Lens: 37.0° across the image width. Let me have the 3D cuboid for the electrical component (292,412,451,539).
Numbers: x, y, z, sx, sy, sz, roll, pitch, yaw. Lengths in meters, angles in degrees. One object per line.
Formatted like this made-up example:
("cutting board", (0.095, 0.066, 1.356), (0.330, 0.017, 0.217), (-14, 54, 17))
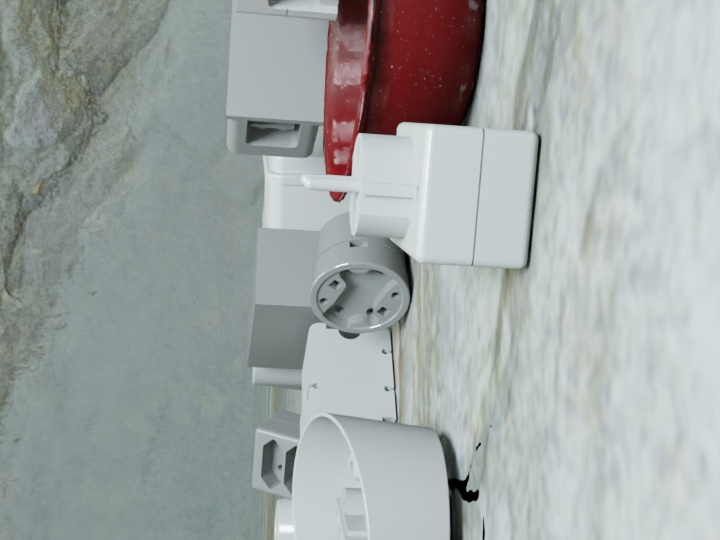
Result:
("electrical component", (0.005, 0.113, 0.476), (0.099, 0.064, 0.099), (-177, 90, -83))

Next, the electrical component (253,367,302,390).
("electrical component", (-0.039, 0.066, 0.784), (0.079, 0.077, 0.044), (116, 156, -72))

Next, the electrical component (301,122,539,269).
("electrical component", (0.017, -0.030, 0.390), (0.065, 0.077, 0.047), (-129, 43, -79))

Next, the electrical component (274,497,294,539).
("electrical component", (-0.031, 0.183, 0.757), (0.066, 0.055, 0.048), (-95, 11, -46))

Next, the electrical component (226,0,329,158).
("electrical component", (-0.020, -0.158, 0.618), (0.060, 0.105, 0.186), (116, 156, -72))

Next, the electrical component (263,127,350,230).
("electrical component", (-0.028, -0.062, 0.750), (0.113, 0.078, 0.057), (-108, 20, -70))

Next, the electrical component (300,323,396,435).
("electrical component", (-0.008, 0.085, 0.641), (0.055, 0.050, 0.089), (102, 168, -50))

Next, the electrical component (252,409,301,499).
("electrical component", (-0.029, 0.127, 0.762), (0.077, 0.066, 0.047), (-31, -50, -63))

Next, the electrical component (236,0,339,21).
("electrical component", (-0.036, -0.167, 0.498), (0.050, 0.056, 0.089), (113, 158, -69))

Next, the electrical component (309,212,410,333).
("electrical component", (0.000, 0.000, 0.604), (0.047, 0.055, 0.055), (-89, 7, -46))
